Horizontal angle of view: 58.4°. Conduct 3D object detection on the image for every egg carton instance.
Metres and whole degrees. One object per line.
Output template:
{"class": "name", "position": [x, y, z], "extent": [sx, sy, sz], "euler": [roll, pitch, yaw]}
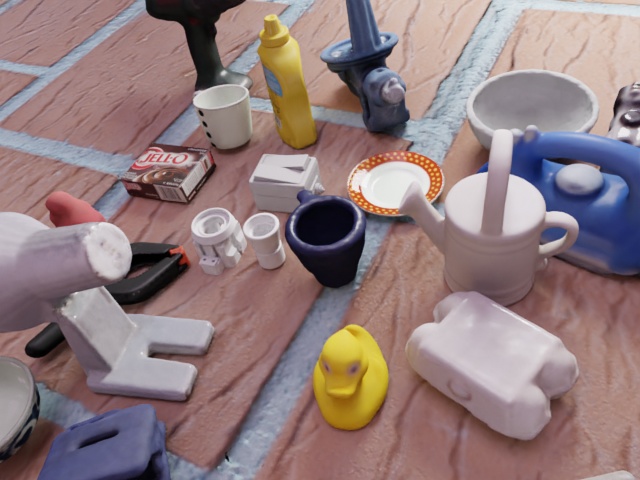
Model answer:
{"class": "egg carton", "position": [0.161, 0.117, 0.551], "extent": [0.149, 0.069, 0.107], "euler": [31, 60, 33]}

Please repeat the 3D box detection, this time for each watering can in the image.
{"class": "watering can", "position": [0.171, -0.024, 0.593], "extent": [0.172, 0.194, 0.101], "euler": [-9, 47, 4]}

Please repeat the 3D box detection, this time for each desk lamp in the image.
{"class": "desk lamp", "position": [-0.243, 0.062, 0.590], "extent": [0.203, 0.214, 0.118], "euler": [1, 48, 14]}

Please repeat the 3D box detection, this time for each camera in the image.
{"class": "camera", "position": [0.425, -0.128, 0.698], "extent": [0.136, 0.101, 0.143], "euler": [16, 53, 25]}

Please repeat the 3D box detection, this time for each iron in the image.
{"class": "iron", "position": [0.284, -0.067, 0.645], "extent": [0.257, 0.142, 0.119], "euler": [25, 57, 31]}

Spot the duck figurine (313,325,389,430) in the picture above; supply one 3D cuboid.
{"class": "duck figurine", "position": [0.026, 0.122, 0.564], "extent": [0.077, 0.086, 0.104], "euler": [1, 48, 13]}

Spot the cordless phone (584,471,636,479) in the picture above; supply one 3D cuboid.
{"class": "cordless phone", "position": [0.136, 0.202, 0.397], "extent": [0.147, 0.185, 0.094], "euler": [-15, 46, -1]}

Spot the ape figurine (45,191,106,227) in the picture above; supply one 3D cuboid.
{"class": "ape figurine", "position": [-0.338, -0.030, 0.779], "extent": [0.076, 0.092, 0.078], "euler": [5, 49, 17]}

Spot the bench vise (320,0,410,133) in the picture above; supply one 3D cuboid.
{"class": "bench vise", "position": [0.078, -0.286, 0.837], "extent": [0.122, 0.220, 0.206], "euler": [-34, 50, -18]}

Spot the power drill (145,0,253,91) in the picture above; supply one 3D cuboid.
{"class": "power drill", "position": [-0.185, -0.343, 0.955], "extent": [0.228, 0.209, 0.076], "euler": [22, 56, 29]}

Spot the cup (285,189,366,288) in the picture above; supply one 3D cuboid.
{"class": "cup", "position": [0.006, 0.002, 0.673], "extent": [0.092, 0.095, 0.117], "euler": [-25, 48, -11]}

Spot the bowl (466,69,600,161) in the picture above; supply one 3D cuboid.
{"class": "bowl", "position": [0.280, -0.154, 0.771], "extent": [0.167, 0.075, 0.167], "euler": [-6, 47, 7]}

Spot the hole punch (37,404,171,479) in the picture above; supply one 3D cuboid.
{"class": "hole punch", "position": [-0.203, 0.205, 0.534], "extent": [0.108, 0.091, 0.101], "euler": [-18, 47, -5]}
